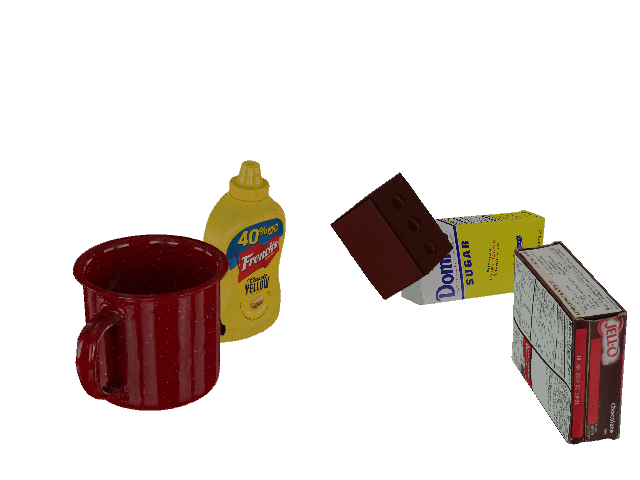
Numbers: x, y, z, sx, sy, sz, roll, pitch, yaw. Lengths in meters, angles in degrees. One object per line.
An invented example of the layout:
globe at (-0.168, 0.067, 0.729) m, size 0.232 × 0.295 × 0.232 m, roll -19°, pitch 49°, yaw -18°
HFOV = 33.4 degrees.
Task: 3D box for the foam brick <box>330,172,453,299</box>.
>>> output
foam brick at (0.058, -0.003, 0.854) m, size 0.051 × 0.078 × 0.052 m, roll -34°, pitch 3°, yaw 40°

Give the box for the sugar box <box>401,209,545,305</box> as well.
sugar box at (0.180, 0.019, 1.251) m, size 0.175 × 0.093 × 0.048 m, roll -7°, pitch 17°, yaw -31°

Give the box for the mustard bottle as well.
mustard bottle at (-0.080, 0.008, 1.118) m, size 0.096 × 0.192 × 0.058 m, roll -18°, pitch 34°, yaw -40°

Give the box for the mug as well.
mug at (-0.107, 0.055, 0.647) m, size 0.093 × 0.081 × 0.117 m, roll 11°, pitch 25°, yaw 20°

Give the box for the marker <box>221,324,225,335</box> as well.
marker at (-0.139, 0.069, 0.916) m, size 0.121 × 0.020 × 0.020 m, roll 6°, pitch 2°, yaw 17°

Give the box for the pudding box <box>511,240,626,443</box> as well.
pudding box at (0.158, 0.063, 0.690) m, size 0.039 × 0.090 × 0.113 m, roll -7°, pitch 24°, yaw -9°
